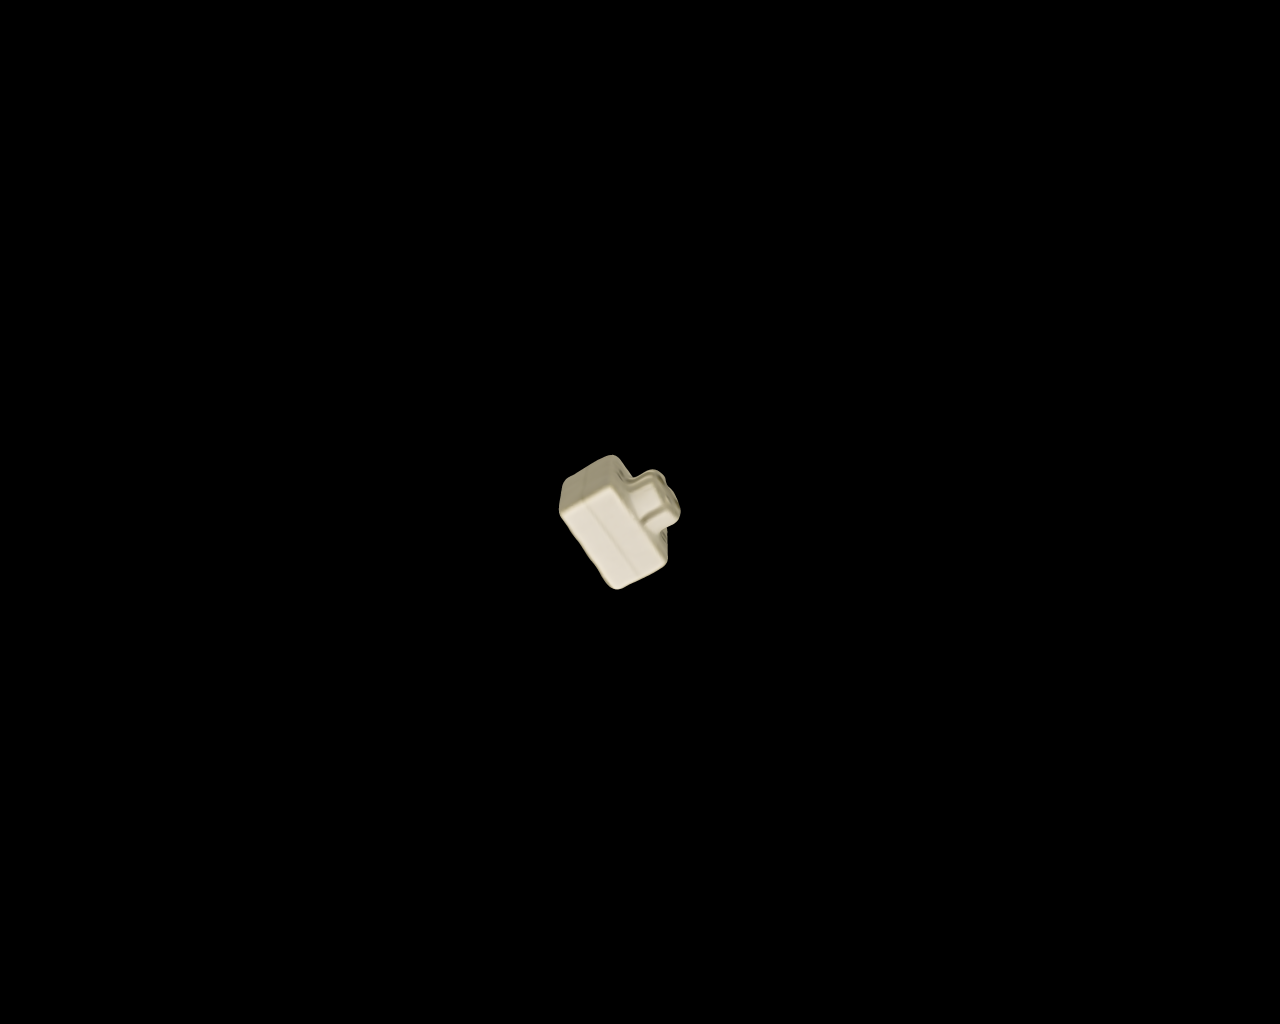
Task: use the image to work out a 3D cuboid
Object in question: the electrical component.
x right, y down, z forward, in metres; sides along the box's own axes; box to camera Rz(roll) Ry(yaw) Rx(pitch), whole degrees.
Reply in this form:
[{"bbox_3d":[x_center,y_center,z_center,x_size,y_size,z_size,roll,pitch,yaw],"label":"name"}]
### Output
[{"bbox_3d":[0.001,-0.003,0.650,0.076,0.065,0.047,-29,24,14],"label":"electrical component"}]
